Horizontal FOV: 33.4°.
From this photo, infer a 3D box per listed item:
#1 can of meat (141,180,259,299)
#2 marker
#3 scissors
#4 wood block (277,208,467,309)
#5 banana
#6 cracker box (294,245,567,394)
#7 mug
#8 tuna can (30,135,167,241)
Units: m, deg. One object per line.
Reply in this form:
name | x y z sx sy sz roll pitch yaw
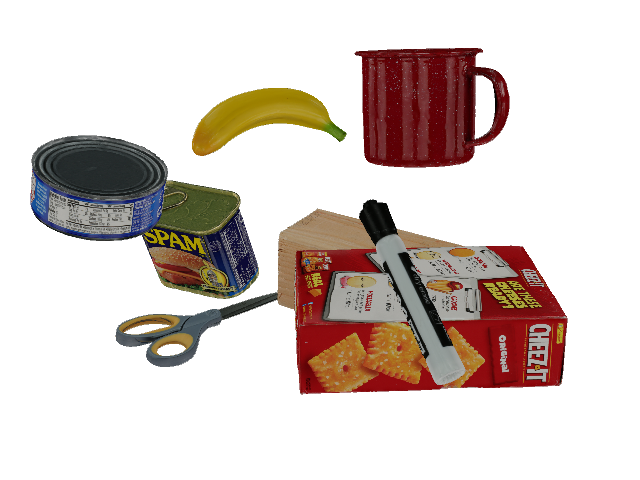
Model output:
can of meat | -0.110 0.001 0.952 0.102 0.084 0.057 11 45 30
marker | 0.052 0.027 0.625 0.020 0.121 0.020 -19 -26 -10
scissors | -0.117 0.094 1.145 0.201 0.016 0.096 -8 31 -25
wood block | 0.064 0.042 1.153 0.206 0.091 0.090 16 28 27
banana | -0.060 -0.127 1.103 0.197 0.037 0.070 -12 52 -38
cracker box | 0.085 0.065 0.918 0.213 0.072 0.164 -1 21 -2
mug | 0.082 -0.097 0.774 0.117 0.081 0.093 5 13 31
tuna can | -0.143 -0.034 0.687 0.086 0.034 0.086 9 29 -5
